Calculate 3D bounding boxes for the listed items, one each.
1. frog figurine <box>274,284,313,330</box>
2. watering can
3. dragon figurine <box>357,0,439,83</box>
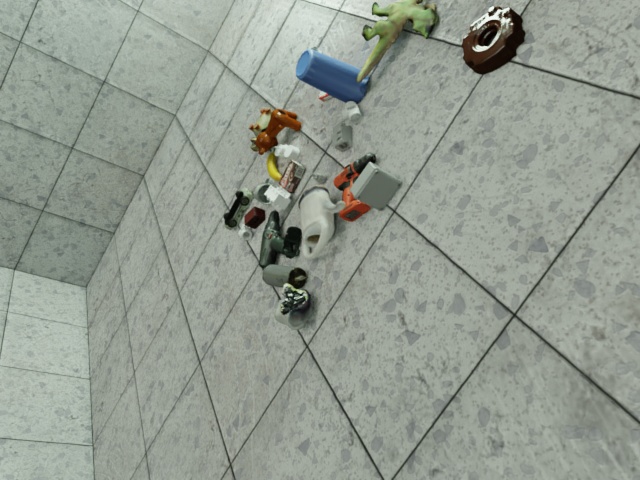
[{"bbox_3d":[-0.084,0.228,1.652,0.123,0.140,0.155,-12,-36,-14],"label":"frog figurine"},{"bbox_3d":[0.005,-0.083,1.652,0.104,0.229,0.340,7,-36,-20],"label":"watering can"},{"bbox_3d":[0.274,-0.702,1.695,0.121,0.412,0.244,23,-6,-42],"label":"dragon figurine"}]
